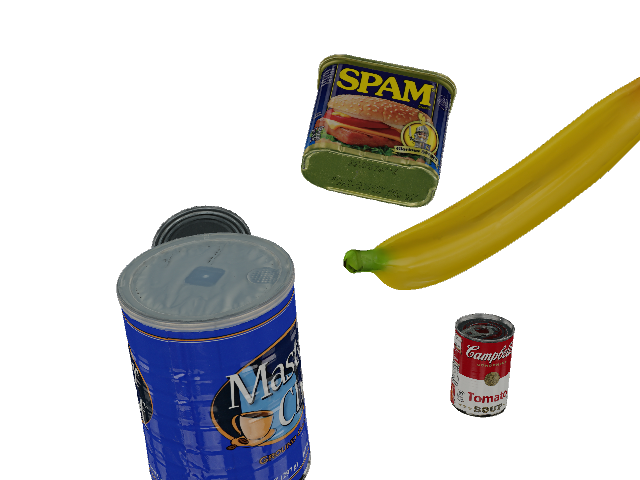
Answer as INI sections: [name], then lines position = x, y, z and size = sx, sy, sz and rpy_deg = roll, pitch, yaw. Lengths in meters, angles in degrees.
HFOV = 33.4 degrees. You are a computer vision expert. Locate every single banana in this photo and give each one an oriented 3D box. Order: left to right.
[banana]
position = 0.105, -0.023, 0.581
size = 0.198, 0.037, 0.069
rpy_deg = -32, -13, -1

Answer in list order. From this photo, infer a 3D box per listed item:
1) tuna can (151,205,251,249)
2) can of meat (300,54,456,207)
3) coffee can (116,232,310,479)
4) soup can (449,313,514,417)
[tuna can]
position = -0.100, 0.014, 0.915
size = 0.086, 0.086, 0.034
rpy_deg = 0, -37, 3
[can of meat]
position = 0.041, -0.077, 0.764
size = 0.102, 0.084, 0.057
rpy_deg = 11, -30, 1
[coffee can]
position = -0.061, 0.080, 0.645
size = 0.103, 0.140, 0.103
rpy_deg = -4, 28, 2
[soup can]
position = 0.187, 0.145, 1.241
size = 0.068, 0.102, 0.068
rpy_deg = 1, 22, -1
